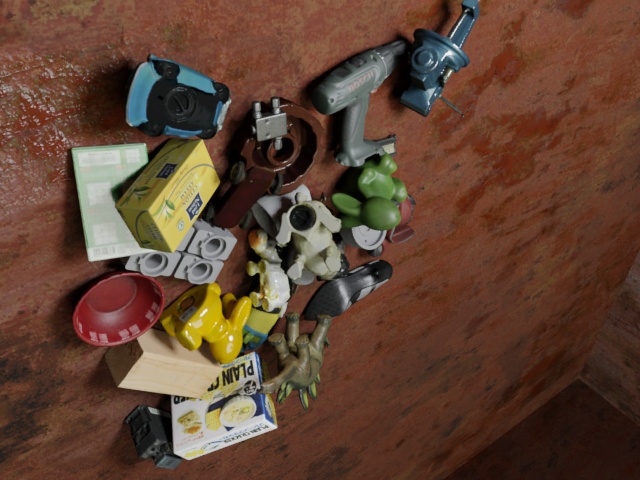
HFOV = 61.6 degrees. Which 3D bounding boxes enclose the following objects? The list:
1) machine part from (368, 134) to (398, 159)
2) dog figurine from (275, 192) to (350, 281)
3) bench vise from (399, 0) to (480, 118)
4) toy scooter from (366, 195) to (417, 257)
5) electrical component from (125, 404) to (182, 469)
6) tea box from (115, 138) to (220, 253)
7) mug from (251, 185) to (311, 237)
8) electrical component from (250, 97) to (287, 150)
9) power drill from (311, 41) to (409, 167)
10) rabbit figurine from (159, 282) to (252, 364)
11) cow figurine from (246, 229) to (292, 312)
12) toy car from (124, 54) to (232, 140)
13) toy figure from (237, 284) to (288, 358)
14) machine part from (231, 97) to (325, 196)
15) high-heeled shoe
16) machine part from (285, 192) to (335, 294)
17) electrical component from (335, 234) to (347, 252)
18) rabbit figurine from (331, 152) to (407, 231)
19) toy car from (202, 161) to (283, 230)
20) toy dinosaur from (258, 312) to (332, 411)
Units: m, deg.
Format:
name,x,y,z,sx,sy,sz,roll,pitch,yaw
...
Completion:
name,x,y,z,sx,sy,sz,roll,pitch,yaw
machine part,0.135,-0.162,1.190,0.084,0.039,0.138,-28,135,-33
dog figurine,-0.006,-0.001,1.056,0.190,0.121,0.172,7,83,-80
bench vise,0.245,-0.364,1.046,0.240,0.129,0.223,-59,155,8
toy scooter,0.186,-0.043,1.300,0.135,0.075,0.183,-10,131,-35
electrical component,-0.350,0.432,1.172,0.058,0.134,0.114,-46,139,2
tea box,-0.235,-0.074,0.852,0.098,0.068,0.170,73,31,-46
mug,-0.066,-0.059,1.065,0.107,0.081,0.109,-39,132,-21
electrical component,-0.088,-0.192,0.904,0.063,0.021,0.093,-21,130,-25
power drill,0.088,-0.256,1.039,0.232,0.086,0.207,-32,142,-30
rabbit figurine,-0.216,0.173,1.095,0.162,0.122,0.173,-51,124,-30
cow figurine,-0.098,0.055,1.109,0.098,0.068,0.167,-12,102,-44
toy car,-0.218,-0.213,0.791,0.161,0.103,0.109,-1,121,-44
toy figure,-0.143,0.178,1.189,0.180,0.082,0.089,-51,142,8
machine part,-0.076,-0.171,0.984,0.179,0.056,0.179,-21,132,-25
high-heeled shoe,0.073,0.127,1.367,0.249,0.086,0.145,-30,173,9
machine part,-0.027,0.008,1.155,0.079,0.079,0.243,-5,123,-38
electrical component,0.018,0.031,1.240,0.078,0.045,0.102,27,101,-19
rabbit figurine,0.103,-0.085,1.097,0.159,0.170,0.121,-15,129,4
toy car,-0.138,-0.079,0.947,0.089,0.053,0.202,15,146,-25
toy dinosaur,-0.039,0.267,1.237,0.471,0.105,0.198,-25,122,-69
